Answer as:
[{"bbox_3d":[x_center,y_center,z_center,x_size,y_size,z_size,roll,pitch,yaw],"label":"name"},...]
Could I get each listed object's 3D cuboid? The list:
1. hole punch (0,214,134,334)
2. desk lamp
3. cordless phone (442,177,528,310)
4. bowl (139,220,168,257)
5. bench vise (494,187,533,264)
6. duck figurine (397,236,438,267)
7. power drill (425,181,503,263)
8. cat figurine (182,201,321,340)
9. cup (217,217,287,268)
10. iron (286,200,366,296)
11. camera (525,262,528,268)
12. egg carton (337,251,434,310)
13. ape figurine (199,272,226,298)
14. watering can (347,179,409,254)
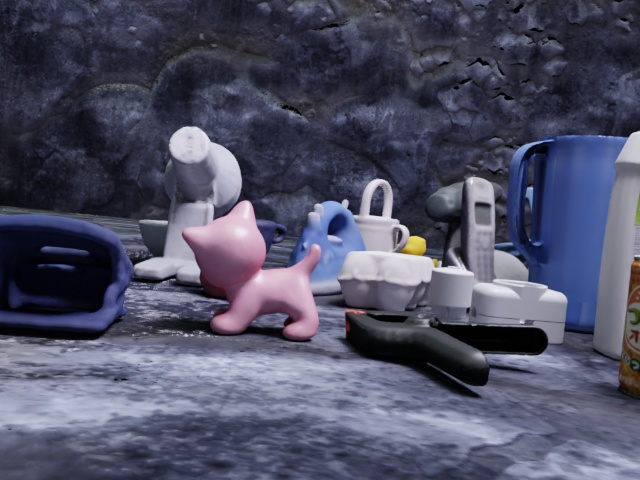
[{"bbox_3d":[-0.214,0.024,0.470,0.109,0.091,0.101,5,3,-7],"label":"hole punch"},{"bbox_3d":[-0.186,-0.051,0.841,0.118,0.213,0.203,6,3,-3],"label":"desk lamp"},{"bbox_3d":[0.249,0.008,0.818,0.148,0.185,0.093,4,3,-35],"label":"cordless phone"},{"bbox_3d":[-0.222,0.010,0.968,0.167,0.075,0.167,6,3,0],"label":"bowl"},{"bbox_3d":[0.441,-0.006,1.171,0.207,0.220,0.121,6,3,1],"label":"bench vise"},{"bbox_3d":[0.202,0.036,1.202,0.104,0.086,0.078,8,3,37],"label":"duck figurine"},{"bbox_3d":[0.270,-0.013,1.070,0.075,0.208,0.230,8,3,40],"label":"power drill"},{"bbox_3d":[-0.060,0.024,0.518,0.128,0.118,0.067,5,3,-7],"label":"cat figurine"},{"bbox_3d":[-0.105,0.015,0.881,0.118,0.095,0.091,4,3,-38],"label":"cup"},{"bbox_3d":[0.008,0.003,0.876,0.118,0.141,0.259,6,3,15],"label":"iron"},{"bbox_3d":[0.434,0.061,0.994,0.144,0.101,0.136,4,3,-34],"label":"camera"},{"bbox_3d":[0.091,0.053,0.757,0.107,0.069,0.151,7,3,25],"label":"egg carton"},{"bbox_3d":[-0.112,0.024,0.706,0.077,0.092,0.076,6,3,13],"label":"ape figurine"},{"bbox_3d":[0.102,-0.027,1.160,0.172,0.194,0.101,7,3,20],"label":"watering can"}]
